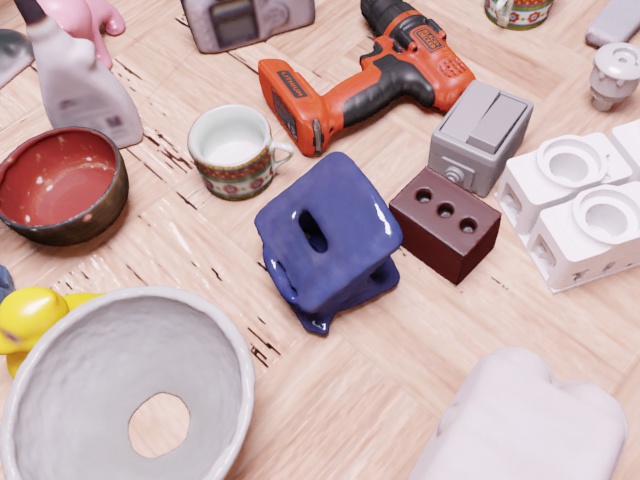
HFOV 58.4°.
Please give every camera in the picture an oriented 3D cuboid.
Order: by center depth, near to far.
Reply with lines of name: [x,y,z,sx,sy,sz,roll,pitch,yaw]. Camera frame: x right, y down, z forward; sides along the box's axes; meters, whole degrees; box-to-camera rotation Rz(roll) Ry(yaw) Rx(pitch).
camera: [-0.092,-0.300,0.637,0.143,0.101,0.136,-19,59,-7]

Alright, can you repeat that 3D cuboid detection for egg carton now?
egg carton: [0.124,0.144,0.367,0.107,0.069,0.150,28,65,20]

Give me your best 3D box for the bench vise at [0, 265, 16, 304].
bench vise: [-0.308,-0.042,0.427,0.122,0.220,0.207,-36,62,-16]

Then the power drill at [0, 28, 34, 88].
power drill: [-0.378,-0.257,0.570,0.075,0.209,0.230,26,64,19]

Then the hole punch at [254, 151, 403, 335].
hole punch: [0.004,0.002,0.451,0.101,0.091,0.108,-26,60,-11]

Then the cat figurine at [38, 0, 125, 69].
cat figurine: [-0.265,-0.240,0.605,0.067,0.118,0.128,-3,58,3]

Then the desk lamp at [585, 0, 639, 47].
desk lamp: [0.373,-0.304,0.535,0.117,0.214,0.203,34,67,22]

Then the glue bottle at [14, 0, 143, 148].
glue bottle: [-0.222,-0.147,0.512,0.078,0.173,0.037,-14,58,-4]

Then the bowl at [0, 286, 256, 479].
bowl: [-0.122,0.120,0.399,0.167,0.075,0.167,-2,59,3]

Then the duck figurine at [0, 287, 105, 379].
duck figurine: [-0.199,0.064,0.432,0.104,0.086,0.077,-22,59,-8]
